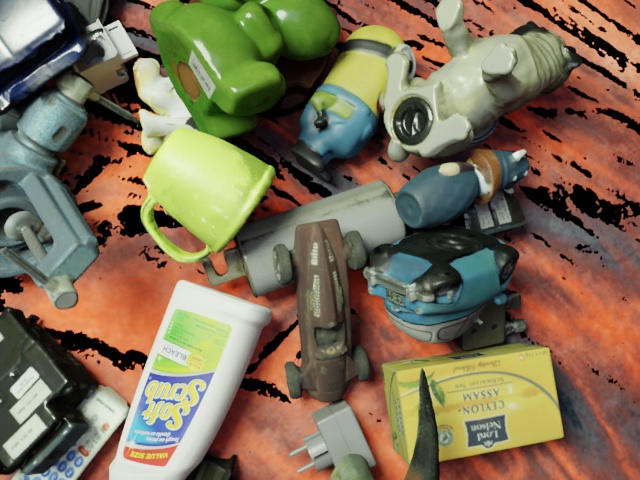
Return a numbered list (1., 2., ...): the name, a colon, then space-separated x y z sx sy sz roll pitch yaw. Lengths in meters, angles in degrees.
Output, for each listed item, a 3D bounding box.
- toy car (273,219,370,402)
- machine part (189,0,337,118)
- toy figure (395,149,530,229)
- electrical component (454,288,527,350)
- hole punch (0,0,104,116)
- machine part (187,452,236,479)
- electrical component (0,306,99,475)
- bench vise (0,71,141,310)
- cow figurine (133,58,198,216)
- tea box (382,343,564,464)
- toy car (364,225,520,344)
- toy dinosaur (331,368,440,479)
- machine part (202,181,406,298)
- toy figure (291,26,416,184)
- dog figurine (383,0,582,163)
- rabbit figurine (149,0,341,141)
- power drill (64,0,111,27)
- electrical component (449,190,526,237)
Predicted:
1. toy car: 0.005 0.077 0.530 0.089 0.053 0.201 -8 117 -11
2. machine part: -0.067 -0.226 0.591 0.179 0.056 0.179 1 85 -8
3. toy figure: 0.149 -0.059 0.547 0.154 0.064 0.058 -24 77 -24
4. electrical component: 0.176 0.076 0.599 0.102 0.045 0.078 -16 115 -6
5. hole punch: -0.279 -0.189 0.475 0.142 0.092 0.116 -33 54 -1
6. machine part: -0.076 0.273 0.545 0.139 0.039 0.084 26 76 -3
7. electrical component: -0.283 0.149 0.502 0.134 0.058 0.115 42 83 19
8. bench vise: -0.255 -0.037 0.489 0.223 0.128 0.241 -44 55 -3
9. cow figurine: -0.138 -0.113 0.563 0.098 0.068 0.167 -13 89 -14
10. tea box: 0.159 0.170 0.572 0.170 0.068 0.098 -8 85 -9
11. toy car: 0.117 0.048 0.522 0.161 0.109 0.102 -20 120 -43
12. toy dinosaur: 0.051 0.330 0.454 0.131 0.192 0.404 5 106 -17
13. machine part: -0.001 -0.002 0.565 0.243 0.079 0.079 -20 87 -10
14. toy figure: 0.033 -0.153 0.585 0.089 0.082 0.180 39 83 -5
15. dog figurine: 0.170 -0.149 0.566 0.190 0.172 0.121 -5 64 -46
16. rabbit figurine: -0.065 -0.194 0.522 0.170 0.121 0.159 -34 85 -26
17. power drill: -0.307 -0.337 0.560 0.207 0.086 0.232 12 83 -2
18. electrical component: 0.186 -0.021 0.608 0.075 0.048 0.119 -10 84 -8
